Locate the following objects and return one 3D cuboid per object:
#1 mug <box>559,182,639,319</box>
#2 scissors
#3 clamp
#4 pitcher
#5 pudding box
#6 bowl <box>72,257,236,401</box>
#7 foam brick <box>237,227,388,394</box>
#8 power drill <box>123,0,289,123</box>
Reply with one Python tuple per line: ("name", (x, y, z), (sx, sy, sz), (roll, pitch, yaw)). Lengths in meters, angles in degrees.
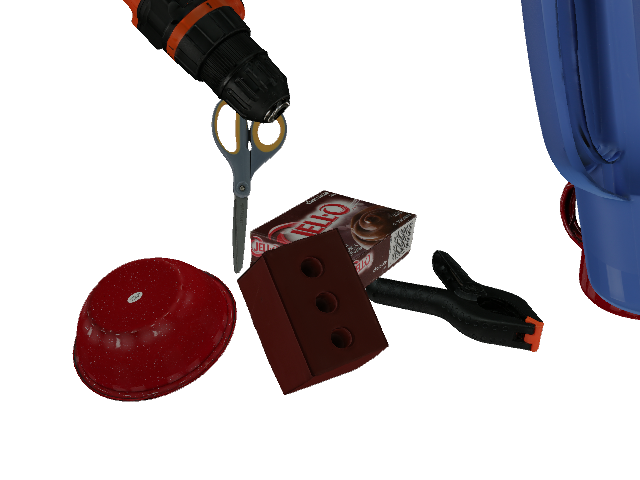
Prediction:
("mug", (0.212, -0.004, 0.732), (0.093, 0.081, 0.117), (-26, 39, -34))
("scissors", (-0.073, -0.069, 1.220), (0.096, 0.202, 0.016), (-11, -7, -14))
("clamp", (0.143, 0.056, 1.029), (0.172, 0.039, 0.120), (23, 36, 28))
("pitcher", (0.181, -0.081, 0.565), (0.149, 0.243, 0.145), (-8, 22, 7))
("pudding box", (0.011, 0.001, 0.844), (0.090, 0.039, 0.113), (17, 26, 27))
("bowl", (-0.162, 0.068, 0.983), (0.162, 0.162, 0.055), (0, -43, 19))
("foam brick", (-0.006, 0.042, 0.623), (0.052, 0.078, 0.051), (-19, -11, -28))
("power drill", (-0.043, -0.181, 0.737), (0.187, 0.184, 0.057), (-37, -10, -34))
